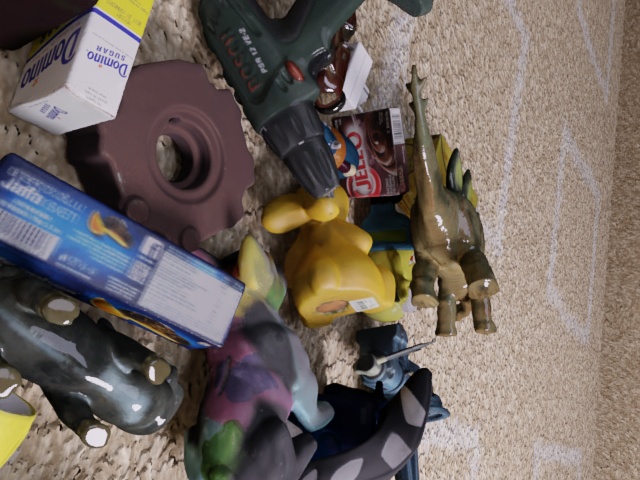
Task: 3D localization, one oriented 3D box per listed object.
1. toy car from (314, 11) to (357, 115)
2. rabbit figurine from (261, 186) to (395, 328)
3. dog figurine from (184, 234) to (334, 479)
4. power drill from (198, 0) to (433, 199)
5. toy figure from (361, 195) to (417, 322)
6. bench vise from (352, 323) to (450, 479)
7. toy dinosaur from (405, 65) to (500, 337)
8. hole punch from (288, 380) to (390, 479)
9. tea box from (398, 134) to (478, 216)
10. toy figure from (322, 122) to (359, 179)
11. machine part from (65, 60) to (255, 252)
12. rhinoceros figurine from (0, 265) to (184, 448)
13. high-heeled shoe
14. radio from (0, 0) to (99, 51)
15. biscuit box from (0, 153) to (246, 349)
[{"bbox_3d":[0.017,-0.244,0.640,0.089,0.053,0.202,64,30,-57],"label":"toy car"},{"bbox_3d":[-0.001,-0.002,0.620,0.162,0.122,0.173,41,37,-52],"label":"rabbit figurine"},{"bbox_3d":[-0.077,0.108,0.512,0.191,0.109,0.219,-42,119,-60],"label":"dog figurine"},{"bbox_3d":[0.007,-0.184,0.524,0.232,0.207,0.086,51,13,4],"label":"power drill"},{"bbox_3d":[0.094,0.025,0.758,0.082,0.089,0.180,3,80,-56],"label":"toy figure"},{"bbox_3d":[0.111,0.242,0.732,0.223,0.129,0.240,59,25,-60],"label":"bench vise"},{"bbox_3d":[0.165,-0.006,0.700,0.470,0.105,0.198,61,25,-56],"label":"toy dinosaur"},{"bbox_3d":[0.019,0.235,0.639,0.092,0.116,0.142,10,82,-44],"label":"hole punch"},{"bbox_3d":[0.173,-0.083,0.845,0.169,0.098,0.068,45,56,-41],"label":"tea box"},{"bbox_3d":[0.010,-0.105,0.636,0.154,0.064,0.057,7,101,-72],"label":"toy figure"},{"bbox_3d":[-0.133,-0.075,0.484,0.179,0.056,0.179,3,87,-53],"label":"machine part"},{"bbox_3d":[-0.170,0.094,0.393,0.073,0.112,0.190,-57,135,-19],"label":"rhinoceros figurine"},{"bbox_3d":[0.016,0.211,0.557,0.249,0.145,0.086,-56,172,-33],"label":"high-heeled shoe"},{"bbox_3d":[-0.198,-0.251,0.337,0.073,0.131,0.229,1,90,-54],"label":"radio"},{"bbox_3d":[-0.159,0.018,0.406,0.202,0.063,0.059,34,61,-29],"label":"biscuit box"}]
